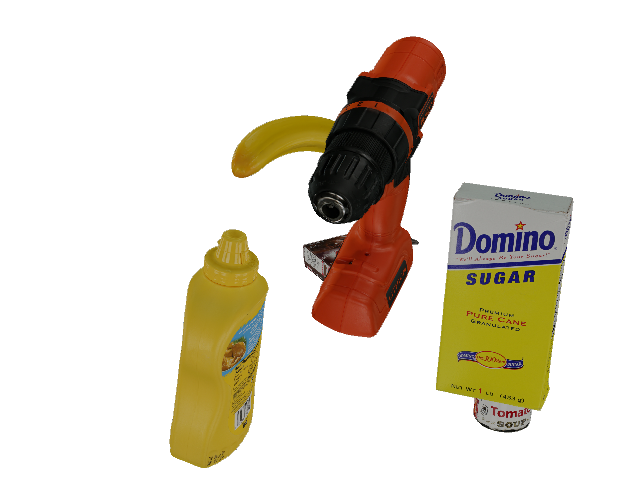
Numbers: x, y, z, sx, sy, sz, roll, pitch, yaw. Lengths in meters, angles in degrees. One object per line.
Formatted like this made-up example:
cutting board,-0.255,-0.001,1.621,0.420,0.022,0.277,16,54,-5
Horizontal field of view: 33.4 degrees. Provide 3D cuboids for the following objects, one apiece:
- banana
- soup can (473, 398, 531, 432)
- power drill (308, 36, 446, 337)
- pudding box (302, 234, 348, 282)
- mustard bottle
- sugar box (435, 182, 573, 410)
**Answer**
banana,-0.024,-0.099,1.106,0.197,0.037,0.070,-7,49,-43
soup can,0.213,0.160,1.229,0.068,0.102,0.068,1,22,-1
power drill,0.034,-0.023,0.731,0.057,0.188,0.184,19,44,13
pudding box,0.045,0.025,1.486,0.113,0.039,0.090,-16,27,-23
mustard bottle,-0.076,0.077,0.831,0.058,0.192,0.096,19,31,15
sugar box,0.149,0.046,0.878,0.093,0.176,0.048,9,24,17
